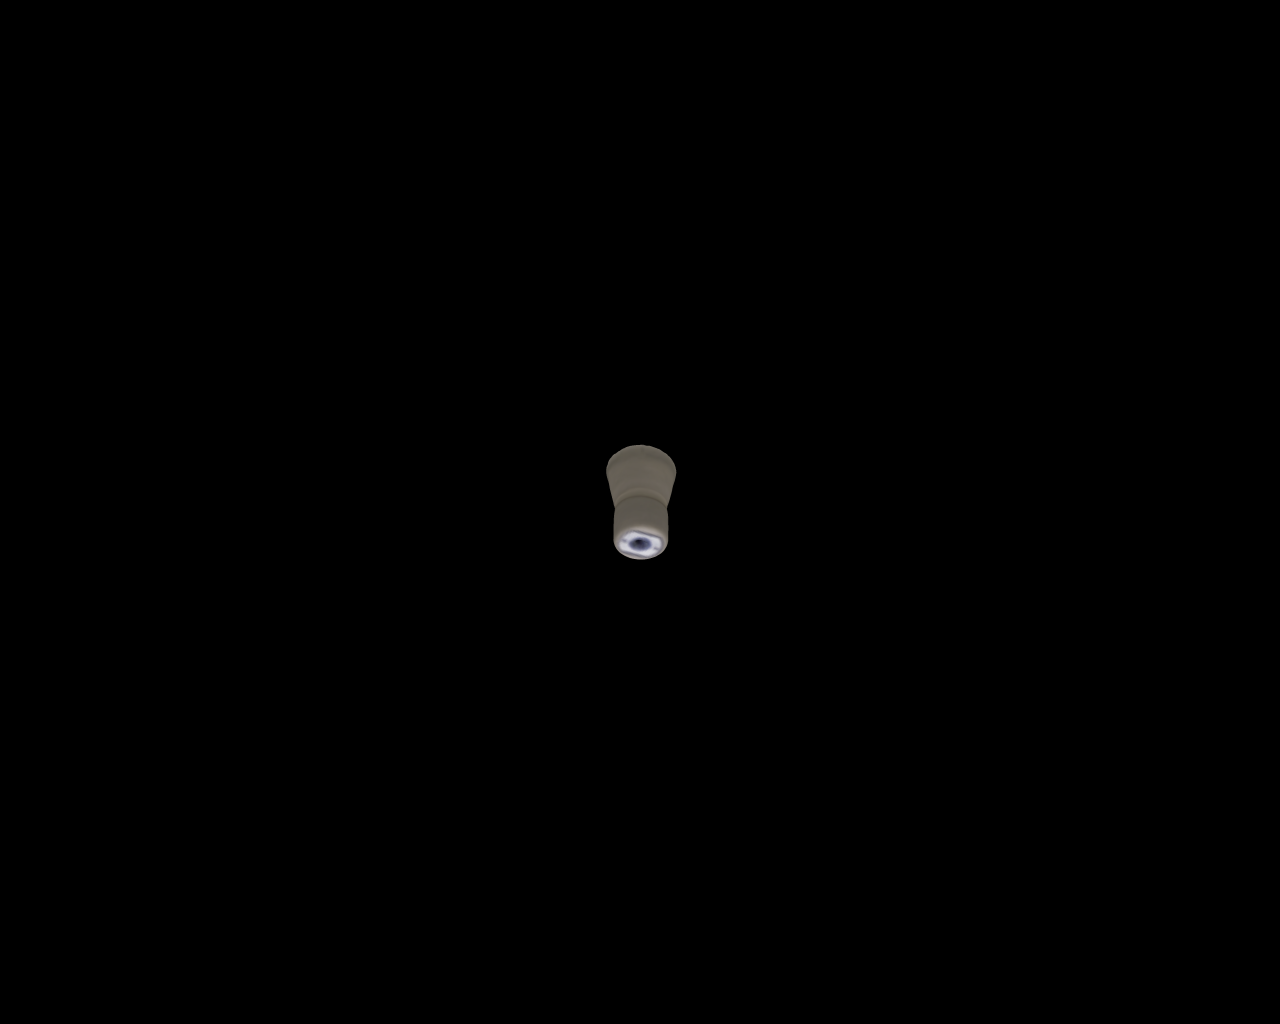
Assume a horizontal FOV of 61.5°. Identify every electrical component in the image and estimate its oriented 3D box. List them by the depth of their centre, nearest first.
[{"bbox_3d":[0.001,-0.003,0.650,0.044,0.065,0.044,0,-42,0],"label":"electrical component"}]
